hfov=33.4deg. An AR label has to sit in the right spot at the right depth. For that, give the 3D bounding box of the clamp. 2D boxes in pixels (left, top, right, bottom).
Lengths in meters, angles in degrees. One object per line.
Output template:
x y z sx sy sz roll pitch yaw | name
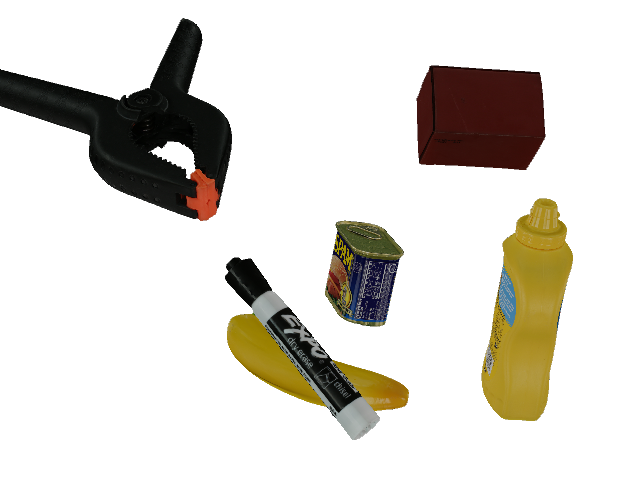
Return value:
-0.114 -0.087 0.729 0.164 0.036 0.210 -27 48 -26 | clamp

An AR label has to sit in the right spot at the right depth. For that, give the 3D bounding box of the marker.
-0.012 0.056 0.581 0.020 0.121 0.020 -36 -19 -14 | marker

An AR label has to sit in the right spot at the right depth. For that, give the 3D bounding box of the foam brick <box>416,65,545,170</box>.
0.109 -0.083 0.729 0.078 0.051 0.053 3 -22 -6 | foam brick

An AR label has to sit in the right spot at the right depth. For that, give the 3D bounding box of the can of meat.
0.044 0.035 1.149 0.057 0.084 0.102 5 19 -16 | can of meat

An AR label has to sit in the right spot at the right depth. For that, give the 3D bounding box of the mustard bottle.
0.177 0.052 0.910 0.058 0.192 0.096 4 29 2 | mustard bottle

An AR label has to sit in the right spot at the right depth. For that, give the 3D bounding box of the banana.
-0.019 0.094 0.850 0.069 0.037 0.198 -25 33 -31 | banana
